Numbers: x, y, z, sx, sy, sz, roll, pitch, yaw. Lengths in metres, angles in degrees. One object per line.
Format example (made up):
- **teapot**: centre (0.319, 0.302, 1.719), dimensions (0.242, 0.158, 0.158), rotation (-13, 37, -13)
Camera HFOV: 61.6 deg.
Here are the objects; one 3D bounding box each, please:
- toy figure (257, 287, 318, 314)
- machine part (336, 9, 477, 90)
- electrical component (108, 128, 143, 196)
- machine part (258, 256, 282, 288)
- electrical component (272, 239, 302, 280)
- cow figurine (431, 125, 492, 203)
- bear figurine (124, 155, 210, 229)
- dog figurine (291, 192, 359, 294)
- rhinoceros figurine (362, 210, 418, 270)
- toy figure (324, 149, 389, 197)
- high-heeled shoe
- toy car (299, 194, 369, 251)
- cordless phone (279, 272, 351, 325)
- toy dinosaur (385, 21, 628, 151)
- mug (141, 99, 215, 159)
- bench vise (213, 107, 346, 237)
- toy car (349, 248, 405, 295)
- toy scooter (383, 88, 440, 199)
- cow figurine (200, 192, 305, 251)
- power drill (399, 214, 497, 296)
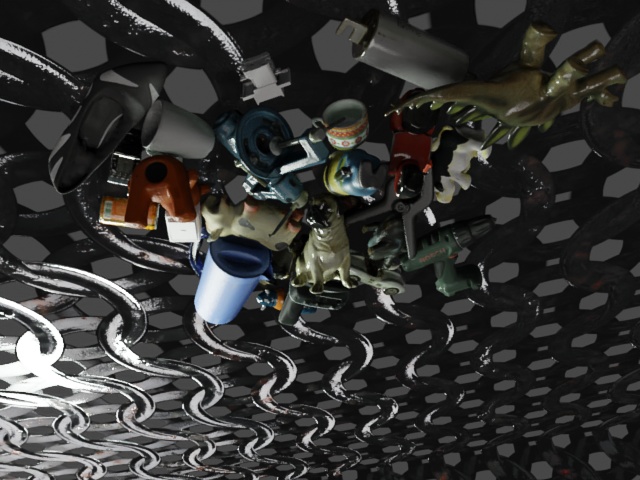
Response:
- **toy figure**: centre (-0.082, 0.150, 1.333), dimensions (0.154, 0.064, 0.058), rotation (12, 175, -14)
- **machine part**: centre (0.138, -0.282, 0.814), dimensions (0.243, 0.079, 0.079), rotation (16, 136, -23)
- **electrical component**: centre (-0.341, -0.132, 0.940), dimensions (0.048, 0.075, 0.119), rotation (12, 140, -23)
- **machine part**: centre (-0.108, 0.067, 1.245), dimensions (0.084, 0.039, 0.139), rotation (36, 128, -29)
- **electrical component**: centre (-0.073, 0.036, 1.155), dimensions (0.045, 0.078, 0.102), rotation (-11, 133, -47)
- **cow figurine**: centre (0.240, -0.139, 1.011), dimensions (0.098, 0.068, 0.167), rotation (12, 135, -13)
- **bear figurine**: centre (-0.262, -0.070, 0.946), dimensions (0.120, 0.132, 0.195), rotation (-6, 166, -2)
- **dog figurine**: centre (0.002, -0.004, 1.084), dimensions (0.121, 0.190, 0.172), rotation (-10, -170, -31)
- **rhinoceros figurine**: centre (0.153, -0.008, 1.165), dimensions (0.112, 0.073, 0.190), rotation (-4, 141, -19)
- **toy figure**: centre (0.056, -0.115, 0.942), dimensions (0.082, 0.180, 0.089), rotation (35, 92, -21)
- **high-heeled shoe**: centre (-0.331, -0.173, 0.831), dimensions (0.249, 0.145, 0.086), rotation (-29, 137, 28)
- **toy car**: centre (0.025, -0.021, 1.142), dimensions (0.089, 0.053, 0.202), rotation (12, 137, -26)
- **cordless phone**: centre (-0.014, 0.145, 1.279), dimensions (0.146, 0.089, 0.184), rotation (12, 124, -19)
- **toy dinosaur**: centre (0.315, -0.226, 0.839), dimensions (0.471, 0.105, 0.198), rotation (-2, 148, -32)
- **mug**: centre (-0.238, -0.169, 0.902), dimensions (0.107, 0.081, 0.109), rotation (15, 134, -35)
- **bench vise**: centre (-0.063, -0.134, 0.898), dimensions (0.241, 0.129, 0.223), rotation (-6, 125, 48)
- **toy car**: centre (0.120, 0.073, 1.251), dimensions (0.201, 0.073, 0.056), rotation (18, 136, -27)
- **toy scooter**: centre (0.146, -0.161, 0.921), dimensions (0.075, 0.183, 0.135), rotation (7, -177, -8)
- **cow figurine**: centre (-0.144, -0.037, 1.070), dimensions (0.195, 0.085, 0.127), rotation (22, 124, -15)
- **power drill**: centre (0.312, 0.042, 1.235), dimensions (0.232, 0.086, 0.207), rotation (-20, 143, 19)
